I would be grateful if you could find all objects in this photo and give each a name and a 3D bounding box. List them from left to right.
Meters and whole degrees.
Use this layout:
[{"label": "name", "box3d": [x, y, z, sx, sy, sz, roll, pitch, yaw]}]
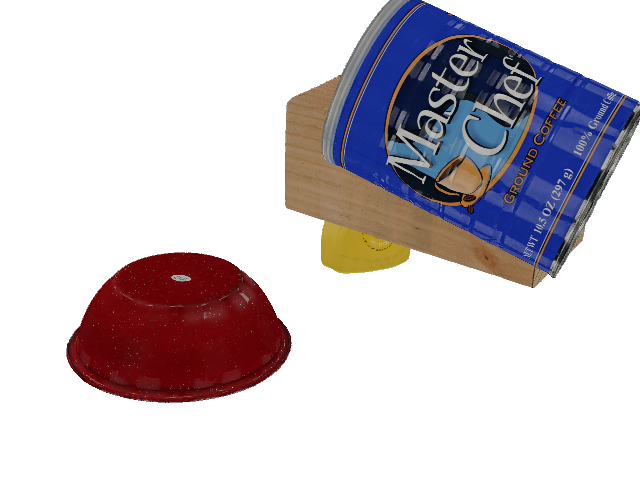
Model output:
[{"label": "bowl", "box3d": [-0.100, 0.051, 0.762, 0.162, 0.055, 0.162, 1, 23, -1]}, {"label": "mustard bottle", "box3d": [0.049, -0.067, 1.074, 0.096, 0.192, 0.058, -8, 19, -30]}, {"label": "wood block", "box3d": [0.083, -0.051, 0.778, 0.206, 0.090, 0.090, 19, 32, 30]}, {"label": "coffee can", "box3d": [0.086, -0.057, 0.571, 0.140, 0.103, 0.102, 28, 7, 13]}]
